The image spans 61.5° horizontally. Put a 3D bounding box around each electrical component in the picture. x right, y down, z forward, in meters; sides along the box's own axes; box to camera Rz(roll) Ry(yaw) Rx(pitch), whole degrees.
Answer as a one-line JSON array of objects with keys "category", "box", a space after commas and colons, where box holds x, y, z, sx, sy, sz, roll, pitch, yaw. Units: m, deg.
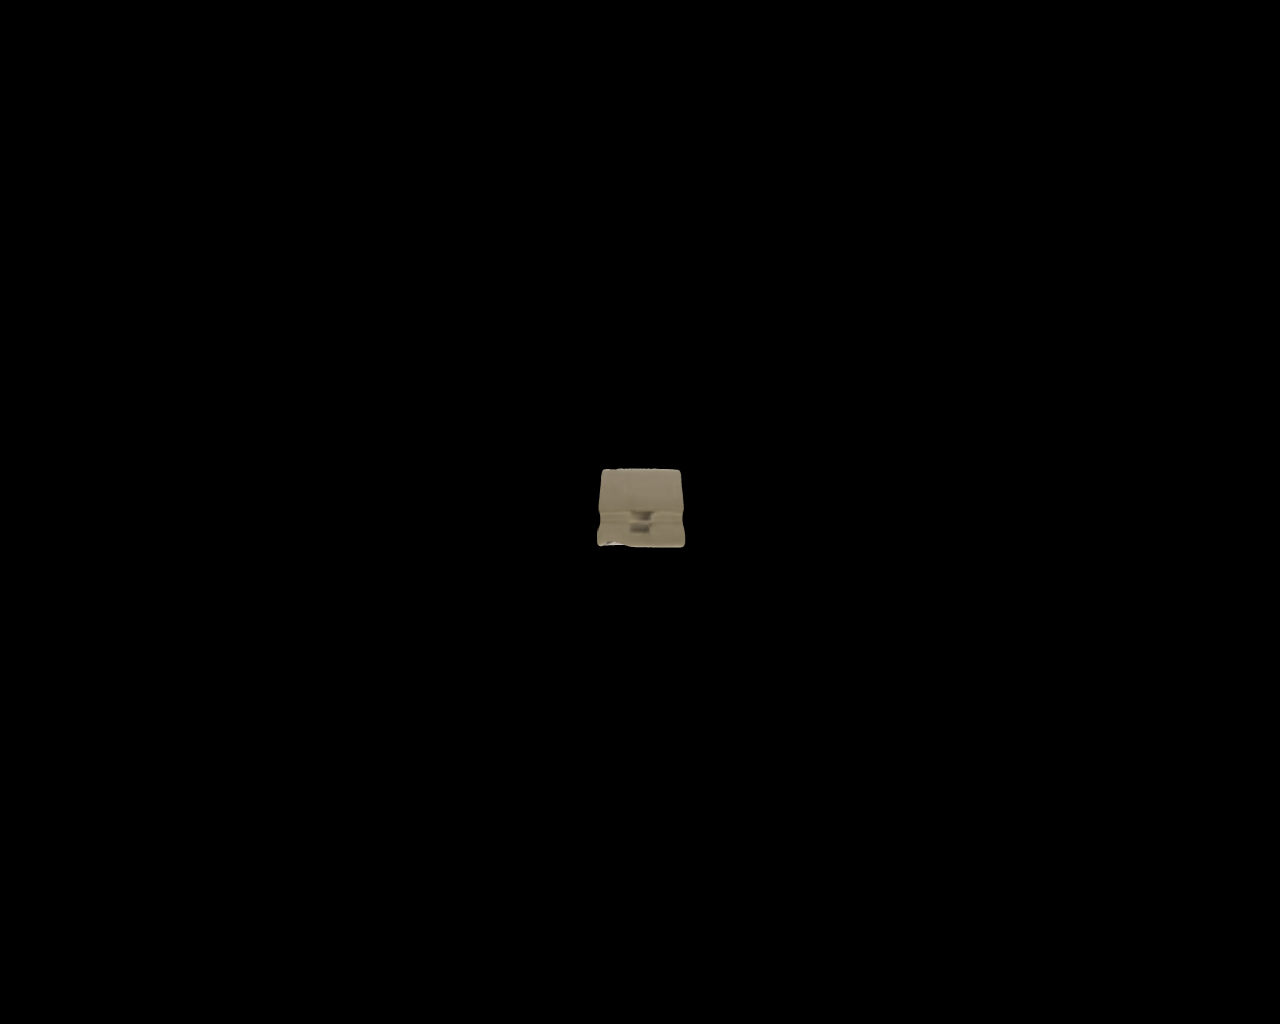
[{"category": "electrical component", "box": [0.001, -0.003, 0.650, 0.055, 0.047, 0.055, 0, 0, 0]}]
